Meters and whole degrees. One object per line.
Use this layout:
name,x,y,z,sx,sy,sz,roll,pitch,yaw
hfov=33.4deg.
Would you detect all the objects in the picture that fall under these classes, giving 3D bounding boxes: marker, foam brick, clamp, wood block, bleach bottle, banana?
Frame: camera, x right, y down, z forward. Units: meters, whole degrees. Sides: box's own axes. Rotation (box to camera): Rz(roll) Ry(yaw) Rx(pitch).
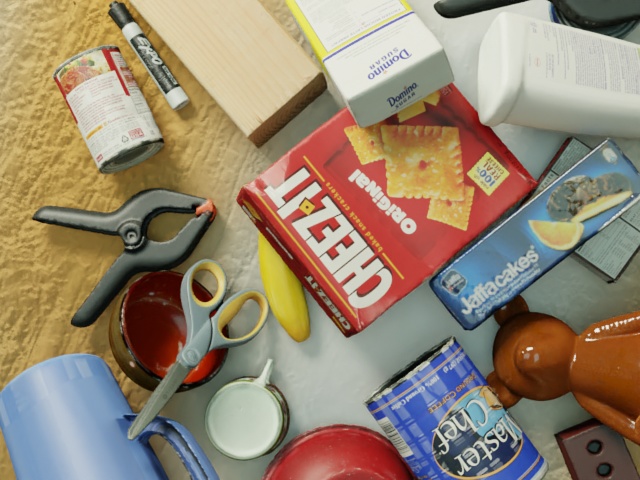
marker,-0.165,-0.178,1.020,0.020,0.020,0.121,-34,86,1
foam brick,0.252,0.204,0.960,0.053,0.051,0.078,-23,86,2
clamp,0.214,-0.240,0.955,0.210,0.036,0.164,27,94,1
wood block,-0.094,-0.195,0.982,0.091,0.090,0.206,-41,86,2
bleach bottle,0.269,-0.130,0.949,0.250,0.068,0.102,10,60,-10
clamp,-0.177,0.010,1.002,0.171,0.039,0.120,-13,89,2
banana,-0.024,-0.007,0.994,0.069,0.037,0.198,13,88,5

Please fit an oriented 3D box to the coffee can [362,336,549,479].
coffee can,0.119,0.171,0.944,0.103,0.103,0.140,-36,85,1

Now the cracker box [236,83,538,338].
cracker box,0.059,-0.043,0.952,0.213,0.072,0.164,-38,87,-13

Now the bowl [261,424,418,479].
bowl,0.025,0.247,0.950,0.162,0.055,0.162,1,84,-12

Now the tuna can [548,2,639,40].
tuna can,0.256,-0.221,0.990,0.086,0.034,0.086,0,87,3

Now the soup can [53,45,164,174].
soup can,-0.196,-0.121,0.995,0.068,0.068,0.102,-27,86,2

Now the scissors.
scissors,-0.122,0.085,0.939,0.201,0.016,0.096,-34,87,-44

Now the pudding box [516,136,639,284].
pudding box,0.248,-0.027,0.979,0.113,0.039,0.090,36,92,7

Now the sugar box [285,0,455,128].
sugar box,0.041,-0.178,0.946,0.093,0.048,0.176,-28,47,2

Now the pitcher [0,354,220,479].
pitcher,-0.181,0.216,0.916,0.149,0.145,0.243,-16,59,-27
